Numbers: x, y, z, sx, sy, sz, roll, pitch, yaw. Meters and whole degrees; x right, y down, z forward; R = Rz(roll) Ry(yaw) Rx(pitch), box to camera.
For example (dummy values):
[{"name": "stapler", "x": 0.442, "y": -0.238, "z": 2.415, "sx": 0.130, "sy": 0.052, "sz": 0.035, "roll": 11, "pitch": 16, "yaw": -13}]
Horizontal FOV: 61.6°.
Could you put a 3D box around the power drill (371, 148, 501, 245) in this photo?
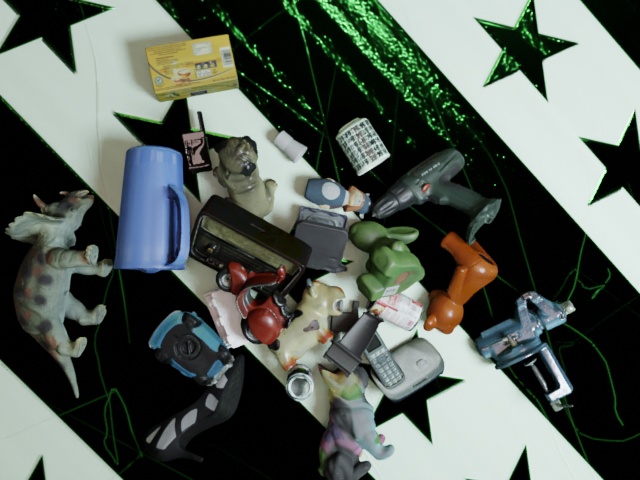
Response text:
[{"name": "power drill", "x": 0.251, "y": -0.077, "z": 1.119, "sx": 0.232, "sy": 0.085, "sz": 0.208, "roll": -43, "pitch": 55, "yaw": -15}]

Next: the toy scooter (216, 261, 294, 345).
[{"name": "toy scooter", "x": -0.106, "y": 0.112, "z": 1.030, "sx": 0.135, "sy": 0.075, "sz": 0.183, "roll": -23, "pitch": 104, "yaw": 17}]

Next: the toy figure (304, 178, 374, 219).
[{"name": "toy figure", "x": 0.044, "y": -0.089, "z": 1.137, "sx": 0.154, "sy": 0.058, "sz": 0.064, "roll": 14, "pitch": 105, "yaw": -8}]

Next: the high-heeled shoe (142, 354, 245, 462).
[{"name": "high-heeled shoe", "x": -0.256, "y": 0.334, "z": 1.100, "sx": 0.145, "sy": 0.086, "sz": 0.249, "roll": 15, "pitch": 67, "yaw": 23}]

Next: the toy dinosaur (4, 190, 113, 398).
[{"name": "toy dinosaur", "x": -0.521, "y": 0.097, "z": 1.038, "sx": 0.192, "sy": 0.131, "sz": 0.404, "roll": 13, "pitch": 92, "yaw": 6}]

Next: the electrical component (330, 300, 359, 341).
[{"name": "electrical component", "x": 0.055, "y": 0.175, "z": 1.149, "sx": 0.063, "sy": 0.021, "sz": 0.094, "roll": 6, "pitch": 88, "yaw": -7}]

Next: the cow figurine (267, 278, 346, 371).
[{"name": "cow figurine", "x": -0.029, "y": 0.164, "z": 1.108, "sx": 0.195, "sy": 0.085, "sz": 0.127, "roll": -38, "pitch": 86, "yaw": 1}]

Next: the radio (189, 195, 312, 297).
[{"name": "radio", "x": -0.144, "y": 0.021, "z": 1.071, "sx": 0.229, "sy": 0.073, "sz": 0.131, "roll": 29, "pitch": 128, "yaw": -5}]

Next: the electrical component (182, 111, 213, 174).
[{"name": "electrical component", "x": -0.252, "y": -0.198, "z": 1.092, "sx": 0.048, "sy": 0.075, "sz": 0.119, "roll": -12, "pitch": 95, "yaw": -8}]

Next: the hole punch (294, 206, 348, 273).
[{"name": "hole punch", "x": -0.002, "y": -0.003, "z": 1.122, "sx": 0.142, "sy": 0.092, "sz": 0.115, "roll": 11, "pitch": 122, "yaw": -7}]

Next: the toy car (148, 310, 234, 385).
[{"name": "toy car", "x": -0.248, "y": 0.208, "z": 1.069, "sx": 0.161, "sy": 0.103, "sz": 0.109, "roll": 38, "pitch": 91, "yaw": -8}]

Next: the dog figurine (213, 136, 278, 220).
[{"name": "dog figurine", "x": -0.143, "y": -0.106, "z": 1.046, "sx": 0.121, "sy": 0.190, "sz": 0.172, "roll": -36, "pitch": 95, "yaw": -6}]

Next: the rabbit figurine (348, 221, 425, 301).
[{"name": "rabbit figurine", "x": 0.134, "y": 0.016, "z": 1.108, "sx": 0.159, "sy": 0.121, "sz": 0.170, "roll": -13, "pitch": 51, "yaw": -27}]

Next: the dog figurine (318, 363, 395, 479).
[{"name": "dog figurine", "x": 0.041, "y": 0.364, "z": 1.105, "sx": 0.191, "sy": 0.108, "sz": 0.219, "roll": -33, "pitch": 89, "yaw": -4}]

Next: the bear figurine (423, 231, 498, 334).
[{"name": "bear figurine", "x": 0.283, "y": 0.100, "z": 1.147, "sx": 0.120, "sy": 0.132, "sz": 0.195, "roll": 14, "pitch": 121, "yaw": -40}]

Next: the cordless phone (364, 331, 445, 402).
[{"name": "cordless phone", "x": 0.159, "y": 0.230, "z": 1.134, "sx": 0.147, "sy": 0.088, "sz": 0.184, "roll": -31, "pitch": 86, "yaw": -7}]

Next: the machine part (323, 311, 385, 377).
[{"name": "machine part", "x": 0.073, "y": 0.203, "z": 1.093, "sx": 0.084, "sy": 0.039, "sz": 0.139, "roll": 36, "pitch": 77, "yaw": 24}]

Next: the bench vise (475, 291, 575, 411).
[{"name": "bench vise", "x": 0.464, "y": 0.236, "z": 1.140, "sx": 0.224, "sy": 0.128, "sz": 0.240, "roll": -27, "pitch": 75, "yaw": 1}]

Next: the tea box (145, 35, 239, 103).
[{"name": "tea box", "x": -0.259, "y": -0.349, "z": 1.097, "sx": 0.170, "sy": 0.068, "sz": 0.098, "roll": -11, "pitch": 89, "yaw": -6}]
